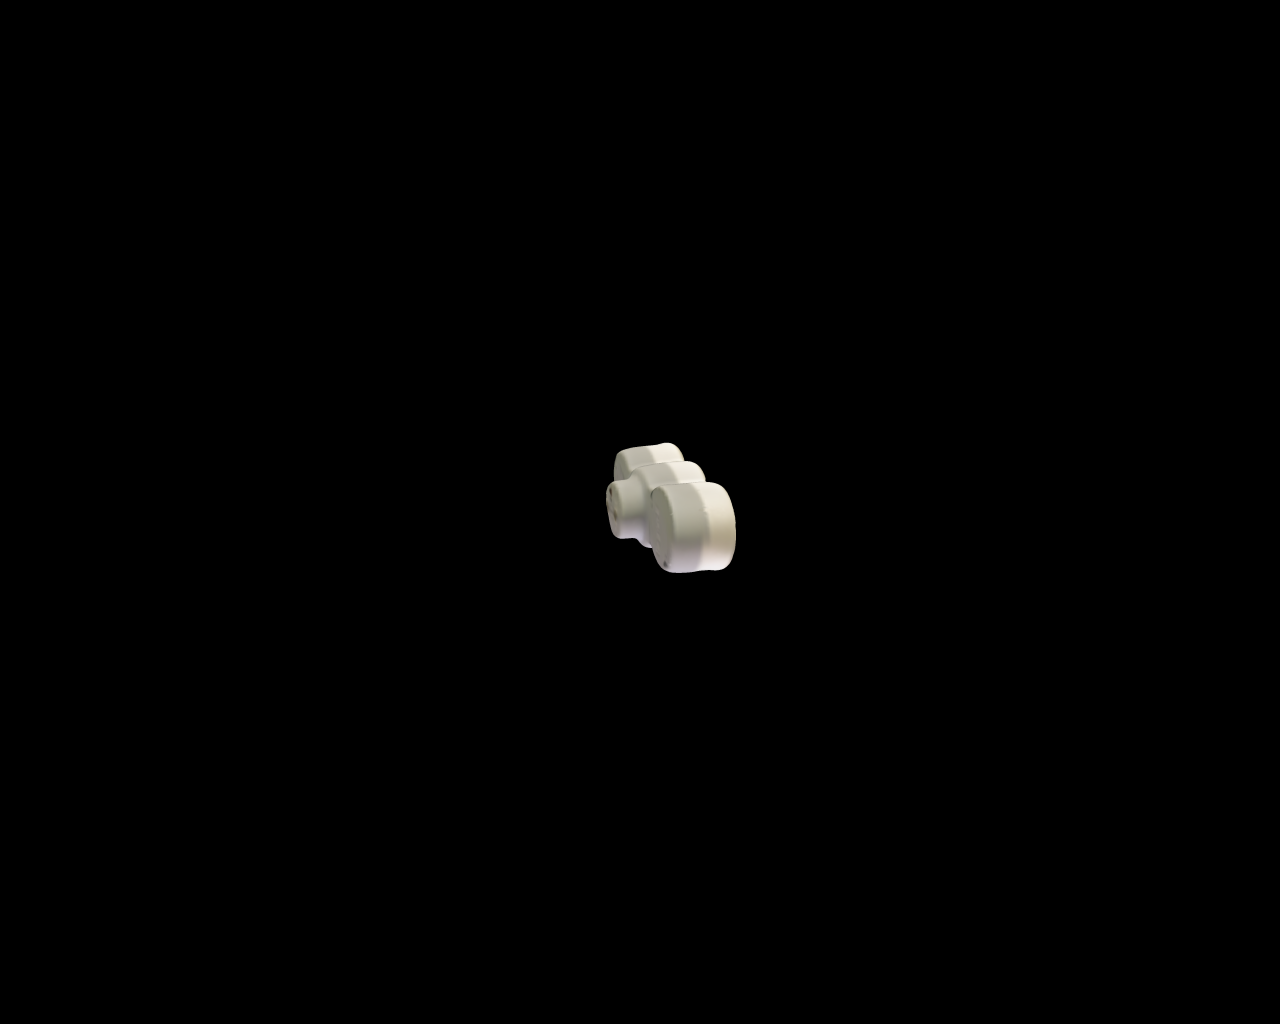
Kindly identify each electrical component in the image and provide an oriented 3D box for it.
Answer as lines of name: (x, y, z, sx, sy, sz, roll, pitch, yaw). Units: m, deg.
electrical component: (0.001, -0.003, 0.650, 0.074, 0.052, 0.138, -5, 19, -15)
